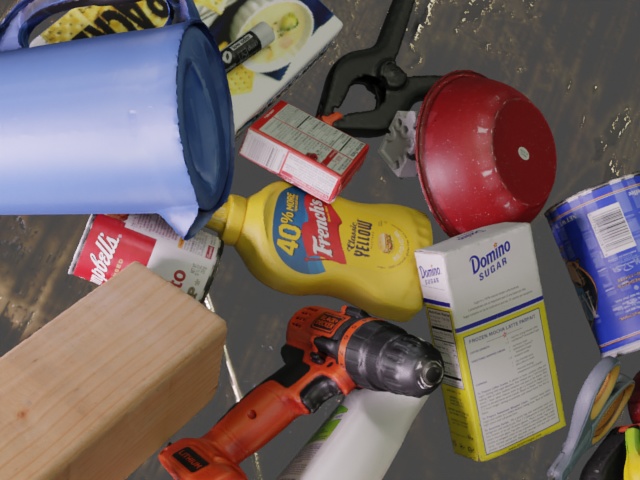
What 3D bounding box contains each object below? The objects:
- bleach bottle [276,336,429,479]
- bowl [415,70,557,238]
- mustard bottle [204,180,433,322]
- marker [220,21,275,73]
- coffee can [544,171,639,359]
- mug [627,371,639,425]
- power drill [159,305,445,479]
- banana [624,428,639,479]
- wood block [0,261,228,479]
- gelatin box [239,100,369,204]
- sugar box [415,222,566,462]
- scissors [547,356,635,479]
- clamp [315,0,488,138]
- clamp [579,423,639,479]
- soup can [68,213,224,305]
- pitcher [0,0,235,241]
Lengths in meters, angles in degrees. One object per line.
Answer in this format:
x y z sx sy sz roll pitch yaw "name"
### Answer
0.012 0.172 0.794 0.068 0.103 0.250 43 66 -7 "bleach bottle"
0.153 -0.071 0.910 0.161 0.055 0.162 7 79 -42 "bowl"
-0.006 0.001 0.867 0.191 0.058 0.096 14 62 -13 "mustard bottle"
-0.084 -0.133 0.832 0.121 0.020 0.020 -40 88 -24 "marker"
0.269 0.023 0.927 0.102 0.103 0.140 -15 78 -22 "coffee can"
0.324 0.128 0.923 0.093 0.082 0.117 26 67 -9 "mug"
-0.015 0.126 0.768 0.187 0.185 0.057 -41 110 -19 "power drill"
0.293 0.249 0.864 0.069 0.037 0.198 -41 108 -46 "banana"
-0.164 0.116 0.718 0.090 0.091 0.205 32 45 19 "wood block"
-0.012 -0.073 0.878 0.089 0.030 0.073 29 32 5 "gelatin box"
0.138 0.081 0.863 0.093 0.048 0.176 -17 99 -27 "sugar box"
0.200 0.173 0.874 0.016 0.096 0.201 26 57 35 "scissors"
0.069 -0.138 0.949 0.120 0.039 0.171 42 70 2 "clamp"
0.247 0.254 0.872 0.164 0.036 0.209 41 54 -25 "clamp"
-0.132 0.012 0.817 0.102 0.069 0.068 22 67 -11 "soup can"
-0.188 -0.088 0.753 0.243 0.145 0.149 -3 44 11 "pitcher"
